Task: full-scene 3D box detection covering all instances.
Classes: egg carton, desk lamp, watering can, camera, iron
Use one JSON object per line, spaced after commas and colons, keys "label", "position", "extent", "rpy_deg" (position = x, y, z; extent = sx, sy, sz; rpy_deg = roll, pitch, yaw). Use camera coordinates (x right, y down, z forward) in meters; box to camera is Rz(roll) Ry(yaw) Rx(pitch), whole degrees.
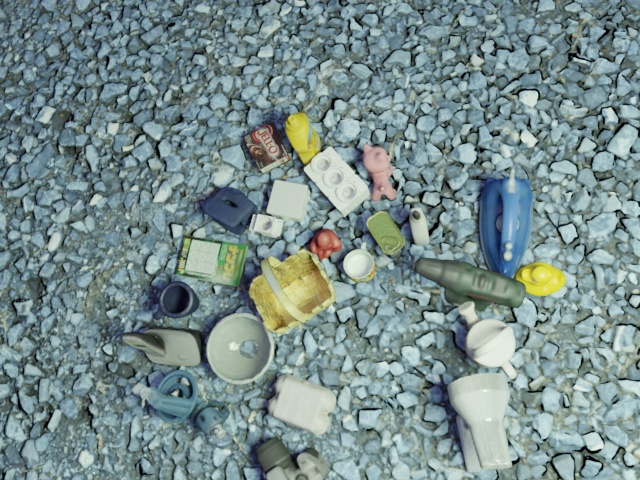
{"label": "egg carton", "position": [-0.042, 0.376, 1.316], "extent": [0.150, 0.069, 0.107], "rpy_deg": [15, 81, 15]}
{"label": "desk lamp", "position": [0.334, 0.375, 1.161], "extent": [0.117, 0.214, 0.203], "rpy_deg": [-12, 75, 9]}
{"label": "watering can", "position": [0.352, 0.212, 1.206], "extent": [0.172, 0.194, 0.101], "rpy_deg": [34, 86, 17]}
{"label": "camera", "position": [-0.076, 0.505, 1.276], "extent": [0.143, 0.101, 0.136], "rpy_deg": [-35, 72, 2]}
{"label": "iron", "position": [0.418, -0.028, 1.276], "extent": [0.118, 0.141, 0.258], "rpy_deg": [3, 78, 13]}

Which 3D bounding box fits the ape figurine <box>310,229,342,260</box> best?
{"label": "ape figurine", "position": [0.013, 0.005, 1.380], "extent": [0.077, 0.092, 0.076], "rpy_deg": [9, 79, 14]}

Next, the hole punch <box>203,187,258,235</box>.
{"label": "hole punch", "position": [-0.227, -0.082, 1.451], "extent": [0.108, 0.091, 0.101], "rpy_deg": [29, 84, 17]}

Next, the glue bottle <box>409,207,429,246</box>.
{"label": "glue bottle", "position": [0.223, -0.040, 1.303], "extent": [0.037, 0.173, 0.078], "rpy_deg": [-13, 74, 9]}

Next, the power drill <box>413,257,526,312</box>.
{"label": "power drill", "position": [0.317, 0.098, 1.232], "extent": [0.229, 0.209, 0.076], "rpy_deg": [13, 80, 15]}

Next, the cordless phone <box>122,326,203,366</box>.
{"label": "cordless phone", "position": [-0.371, 0.248, 1.354], "extent": [0.147, 0.185, 0.094], "rpy_deg": [-1, 77, 12]}

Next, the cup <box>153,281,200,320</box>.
{"label": "cup", "position": [-0.348, 0.162, 1.417], "extent": [0.118, 0.095, 0.091], "rpy_deg": [-40, 72, 1]}

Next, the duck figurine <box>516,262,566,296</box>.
{"label": "duck figurine", "position": [0.490, 0.082, 1.264], "extent": [0.104, 0.086, 0.077], "rpy_deg": [4, 78, 13]}

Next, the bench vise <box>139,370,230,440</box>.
{"label": "bench vise", "position": [-0.301, 0.366, 1.294], "extent": [0.207, 0.220, 0.121], "rpy_deg": [16, 81, 15]}

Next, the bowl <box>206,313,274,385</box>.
{"label": "bowl", "position": [-0.180, 0.260, 1.369], "extent": [0.167, 0.075, 0.167], "rpy_deg": [-3, 76, 11]}

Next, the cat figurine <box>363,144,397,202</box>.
{"label": "cat figurine", "position": [0.141, -0.168, 1.380], "extent": [0.067, 0.118, 0.128], "rpy_deg": [-11, 75, 10]}
